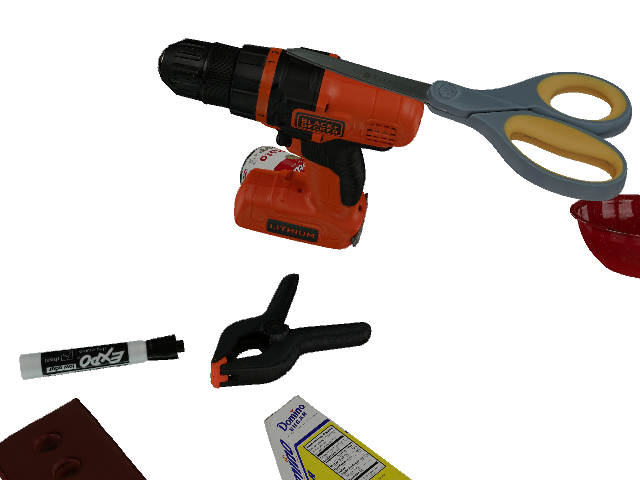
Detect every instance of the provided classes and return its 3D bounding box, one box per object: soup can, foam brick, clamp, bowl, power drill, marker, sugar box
[{"bbox_3d":[-0.035,-0.063,1.215,0.068,0.068,0.102,0,19,-44],"label":"soup can"},{"bbox_3d":[-0.119,0.128,0.527,0.052,0.051,0.078,-30,42,-25],"label":"foam brick"},{"bbox_3d":[-0.048,0.091,1.076,0.171,0.039,0.120,-19,38,-31],"label":"clamp"},{"bbox_3d":[0.328,-0.001,1.058,0.162,0.055,0.162,1,17,0],"label":"bowl"},{"bbox_3d":[-0.026,-0.069,0.788,0.184,0.057,0.188,14,-28,3],"label":"power drill"},{"bbox_3d":[-0.163,0.087,0.800,0.121,0.020,0.020,-7,1,-9],"label":"marker"},{"bbox_3d":[0.031,0.205,0.848,0.048,0.093,0.176,-36,42,-28],"label":"sugar box"}]

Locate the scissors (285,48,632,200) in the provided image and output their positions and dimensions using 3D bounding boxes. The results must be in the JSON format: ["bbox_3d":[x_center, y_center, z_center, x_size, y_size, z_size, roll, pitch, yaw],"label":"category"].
[{"bbox_3d":[0.088,-0.087,0.603,0.202,0.016,0.096,32,56,21],"label":"scissors"}]
